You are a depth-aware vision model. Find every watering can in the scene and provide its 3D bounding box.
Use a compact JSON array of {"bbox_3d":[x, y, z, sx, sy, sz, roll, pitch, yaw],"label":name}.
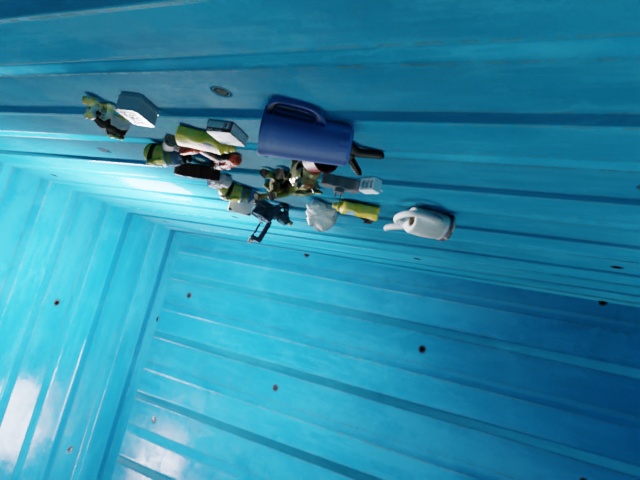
[{"bbox_3d":[0.386,-0.060,1.999,0.224,0.105,0.345,14,169,-8],"label":"watering can"}]

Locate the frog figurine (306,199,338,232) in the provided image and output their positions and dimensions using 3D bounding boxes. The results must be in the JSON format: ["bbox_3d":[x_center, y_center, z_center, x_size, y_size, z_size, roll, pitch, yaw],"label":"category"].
[{"bbox_3d":[0.007,-0.111,2.212,0.137,0.125,0.157,-20,158,-1],"label":"frog figurine"}]

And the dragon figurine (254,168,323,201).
[{"bbox_3d":[-0.090,-0.202,1.950,0.411,0.122,0.243,7,-175,41],"label":"dragon figurine"}]
